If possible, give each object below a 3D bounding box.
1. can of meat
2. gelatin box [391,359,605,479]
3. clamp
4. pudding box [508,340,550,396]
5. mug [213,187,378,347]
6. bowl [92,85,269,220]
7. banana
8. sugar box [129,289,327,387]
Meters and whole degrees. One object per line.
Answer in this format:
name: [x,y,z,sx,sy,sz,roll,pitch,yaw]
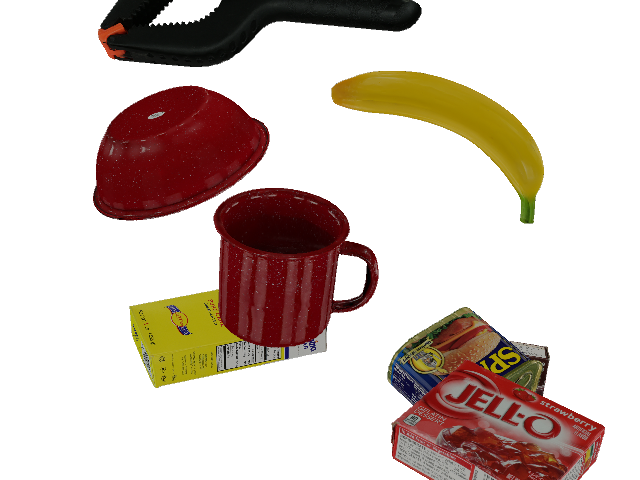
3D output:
can of meat: [0.119,0.112,0.892,0.101,0.057,0.084,-26,50,-28]
gelatin box: [0.093,0.107,0.568,0.089,0.030,0.073,26,38,31]
clamp: [-0.047,-0.169,0.724,0.210,0.165,0.036,-32,-18,-5]
pudding box: [0.185,0.153,1.157,0.113,0.090,0.039,7,22,4]
mug: [-0.018,0.022,0.748,0.117,0.081,0.093,6,31,0]
bowl: [-0.127,-0.084,0.899,0.162,0.055,0.162,-16,31,10]
banana: [0.106,-0.092,0.857,0.198,0.069,0.037,32,2,-1]
sugar box: [-0.091,0.086,1.050,0.176,0.048,0.093,-13,33,-17]
